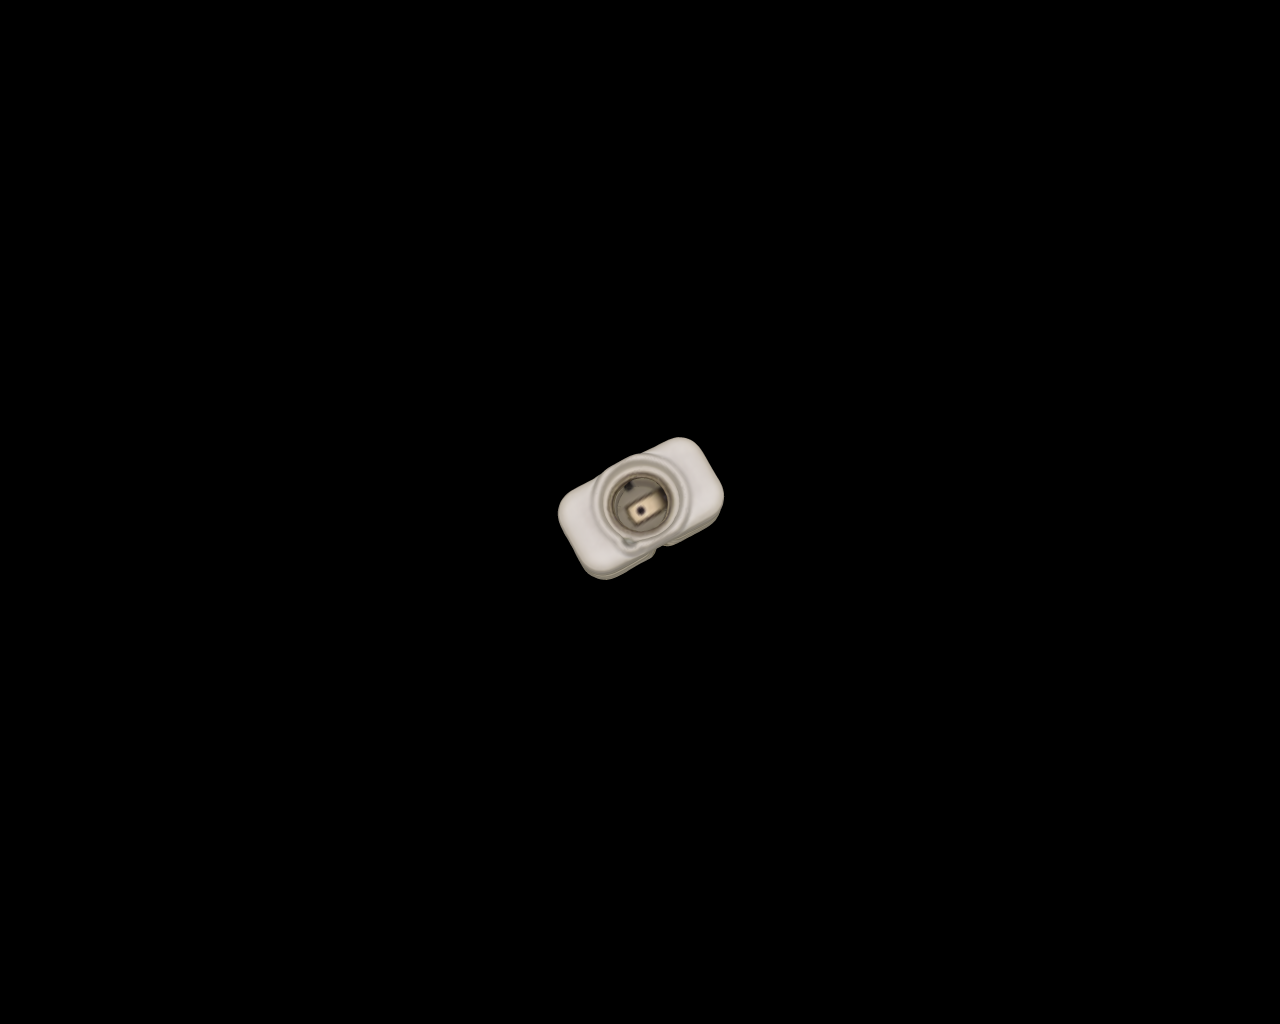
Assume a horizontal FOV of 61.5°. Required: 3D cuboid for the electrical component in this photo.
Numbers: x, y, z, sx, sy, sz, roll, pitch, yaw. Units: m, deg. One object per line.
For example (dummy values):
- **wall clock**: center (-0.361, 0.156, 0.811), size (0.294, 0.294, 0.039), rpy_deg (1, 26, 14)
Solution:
- **electrical component**: center (0.001, -0.003, 0.650), size (0.095, 0.053, 0.059), rpy_deg (-28, -7, -4)
